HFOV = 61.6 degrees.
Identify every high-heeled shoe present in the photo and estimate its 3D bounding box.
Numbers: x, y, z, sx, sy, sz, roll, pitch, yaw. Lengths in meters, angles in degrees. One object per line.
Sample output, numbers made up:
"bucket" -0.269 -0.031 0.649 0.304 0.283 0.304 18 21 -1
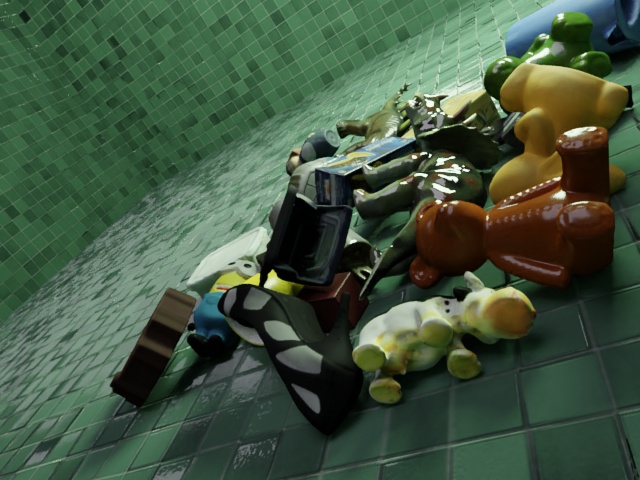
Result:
"high-heeled shoe" -0.049 0.127 0.603 0.249 0.086 0.145 -8 63 45

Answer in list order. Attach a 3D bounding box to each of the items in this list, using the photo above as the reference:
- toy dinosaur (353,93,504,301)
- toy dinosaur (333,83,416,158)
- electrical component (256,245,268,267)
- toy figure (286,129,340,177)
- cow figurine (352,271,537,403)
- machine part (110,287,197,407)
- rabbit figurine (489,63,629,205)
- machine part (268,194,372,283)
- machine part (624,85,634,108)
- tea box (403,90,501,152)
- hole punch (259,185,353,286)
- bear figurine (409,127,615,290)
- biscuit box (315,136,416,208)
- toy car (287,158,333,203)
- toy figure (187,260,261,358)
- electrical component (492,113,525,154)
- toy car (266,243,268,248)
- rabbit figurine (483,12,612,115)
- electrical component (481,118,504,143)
"toy dinosaur" 0.154 -0.061 0.714 0.192 0.131 0.405 -21 31 22
"toy dinosaur" 0.141 -0.227 1.142 0.199 0.105 0.472 -18 33 19
"electrical component" -0.066 0.042 0.859 0.045 0.078 0.102 -35 18 -17
"toy figure" -0.024 -0.166 1.070 0.154 0.058 0.064 -31 56 44
"cow figurine" 0.116 0.082 0.507 0.167 0.068 0.098 -26 15 20
"machine part" -0.252 0.158 0.817 0.179 0.056 0.179 -56 12 19
"rabbit figurine" 0.275 -0.101 0.630 0.173 0.121 0.163 -58 36 11
"machine part" -0.002 -0.002 0.778 0.079 0.079 0.243 -38 45 -12
"machine part" 0.357 -0.155 0.721 0.139 0.039 0.084 -38 15 -6
"tea box" 0.226 -0.192 0.962 0.169 0.068 0.098 -37 20 -13
"hole punch" -0.021 0.001 0.691 0.116 0.092 0.142 149 137 -76
"bear figurine" 0.172 -0.019 0.519 0.196 0.131 0.120 1 59 28
"biscuit box" 0.078 -0.111 0.858 0.059 0.062 0.203 17 34 36
"toy car" -0.010 -0.089 0.985 0.109 0.103 0.161 5 70 59
"toy figure" -0.144 0.105 0.832 0.180 0.082 0.089 -70 5 -47
"electrical component" 0.297 -0.162 0.799 0.119 0.048 0.075 -58 2 33
"toy car" -0.024 0.007 0.909 0.073 0.056 0.202 -49 27 -21
"rabbit figurine" 0.331 -0.267 0.850 0.170 0.121 0.159 -14 -7 -9
"electrical component" 0.303 -0.180 0.883 0.094 0.021 0.063 -9 32 49
